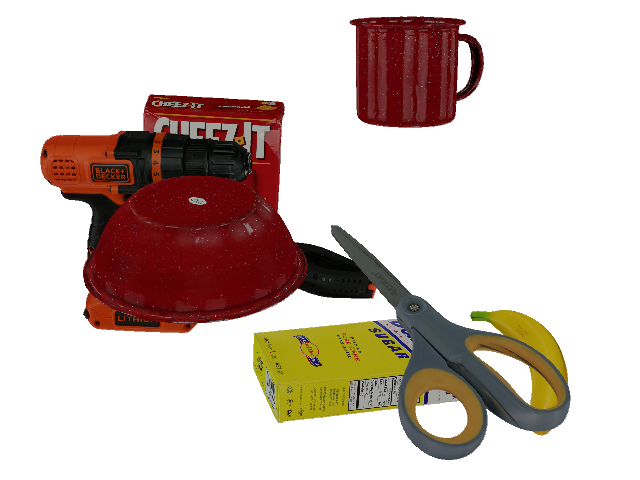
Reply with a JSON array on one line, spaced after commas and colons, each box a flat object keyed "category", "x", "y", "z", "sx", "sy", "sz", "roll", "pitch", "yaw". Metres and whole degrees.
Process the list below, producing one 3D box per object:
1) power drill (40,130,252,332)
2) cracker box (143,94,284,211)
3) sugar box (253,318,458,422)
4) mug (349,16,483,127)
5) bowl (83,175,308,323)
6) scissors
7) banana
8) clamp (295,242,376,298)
[{"category": "power drill", "x": -0.150, "y": -0.009, "z": 0.959, "sx": 0.184, "sy": 0.188, "sz": 0.057, "roll": 3, "pitch": 27, "yaw": 6}, {"category": "cracker box", "x": -0.131, "y": -0.061, "z": 1.287, "sx": 0.164, "sy": 0.214, "sz": 0.072, "roll": 3, "pitch": 22, "yaw": -3}, {"category": "sugar box", "x": 0.036, "y": 0.110, "z": 0.942, "sx": 0.176, "sy": 0.048, "sz": 0.093, "roll": -7, "pitch": 27, "yaw": -14}, {"category": "mug", "x": 0.081, "y": -0.139, "z": 0.871, "sx": 0.117, "sy": 0.081, "sz": 0.093, "roll": -8, "pitch": 17, "yaw": -25}, {"category": "bowl", "x": -0.089, "y": -0.004, "z": 0.761, "sx": 0.162, "sy": 0.055, "sz": 0.162, "roll": 1, "pitch": 26, "yaw": -1}, {"category": "scissors", "x": 0.044, "y": 0.055, "z": 0.595, "sx": 0.096, "sy": 0.016, "sz": 0.202, "roll": -34, "pitch": 46, "yaw": -30}, {"category": "banana", "x": 0.224, "y": 0.130, "z": 1.134, "sx": 0.069, "sy": 0.037, "sz": 0.198, "roll": -26, "pitch": 34, "yaw": 2}, {"category": "clamp", "x": -0.039, "y": 0.025, "z": 1.107, "sx": 0.210, "sy": 0.036, "sz": 0.164, "roll": 17, "pitch": 18, "yaw": -6}]
